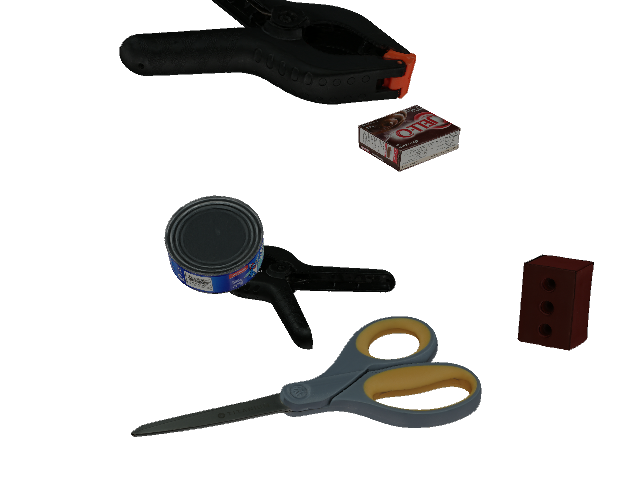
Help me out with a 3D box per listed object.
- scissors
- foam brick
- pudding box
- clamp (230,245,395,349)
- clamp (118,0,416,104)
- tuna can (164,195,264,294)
[{"bbox_3d":[-0.007,0.080,0.633,0.201,0.016,0.096,0,35,-3],"label":"scissors"},{"bbox_3d":[0.220,0.057,0.996,0.053,0.078,0.051,9,14,31],"label":"foam brick"},{"bbox_3d":[0.122,-0.142,1.470,0.113,0.039,0.090,-25,40,-29],"label":"pudding box"},{"bbox_3d":[-0.045,0.050,1.174,0.210,0.036,0.164,17,31,25],"label":"clamp"},{"bbox_3d":[-0.032,-0.117,0.643,0.171,0.120,0.039,22,-37,13],"label":"clamp"},{"bbox_3d":[-0.092,0.004,0.937,0.086,0.086,0.034,0,-36,1],"label":"tuna can"}]
